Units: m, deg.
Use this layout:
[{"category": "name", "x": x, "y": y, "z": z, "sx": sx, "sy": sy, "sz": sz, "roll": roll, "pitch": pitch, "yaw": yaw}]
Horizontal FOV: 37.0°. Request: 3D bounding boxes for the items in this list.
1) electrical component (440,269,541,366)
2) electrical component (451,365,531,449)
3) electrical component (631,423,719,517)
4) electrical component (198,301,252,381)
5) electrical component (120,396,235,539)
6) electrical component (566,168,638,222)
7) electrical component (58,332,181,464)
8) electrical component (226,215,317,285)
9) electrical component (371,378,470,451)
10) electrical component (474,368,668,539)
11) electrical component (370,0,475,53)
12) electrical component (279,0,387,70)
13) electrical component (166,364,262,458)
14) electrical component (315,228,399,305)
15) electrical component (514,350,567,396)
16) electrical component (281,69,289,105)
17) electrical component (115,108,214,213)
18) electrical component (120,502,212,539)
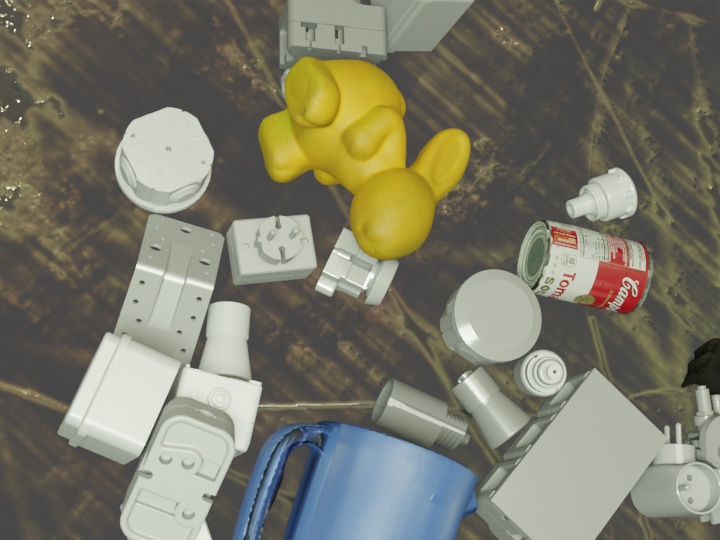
[{"category": "electrical component", "x": 0.113, "y": 0.043, "z": 0.936, "sx": 0.080, "sy": 0.051, "sz": 0.080, "roll": 4, "pitch": 74, "yaw": -15}, {"category": "electrical component", "x": 0.109, "y": 0.115, "z": 0.922, "sx": 0.044, "sy": 0.044, "sz": 0.065, "roll": -36, "pitch": 83, "yaw": -21}, {"category": "electrical component", "x": 0.273, "y": 0.173, "z": 0.934, "sx": 0.044, "sy": 0.077, "sz": 0.079, "roll": 7, "pitch": 74, "yaw": -14}, {"category": "electrical component", "x": -0.108, "y": 0.058, "z": 0.875, "sx": 0.044, "sy": 0.044, "sz": 0.065, "roll": 7, "pitch": 69, "yaw": -14}, {"category": "electrical component", "x": -0.127, "y": 0.141, "z": 0.757, "sx": 0.054, "sy": 0.059, "sz": 0.095, "roll": 24, "pitch": 96, "yaw": -11}, {"category": "electrical component", "x": 0.223, "y": -0.065, "z": 1.003, "sx": 0.062, "sy": 0.048, "sz": 0.048, "roll": -19, "pitch": 81, "yaw": -13}, {"category": "electrical component", "x": -0.182, "y": 0.097, "z": 0.803, "sx": 0.057, "sy": 0.113, "sz": 0.078, "roll": 26, "pitch": 70, "yaw": -11}, {"category": "electrical component", "x": -0.070, "y": -0.022, "z": 0.887, "sx": 0.066, "sy": 0.077, "sz": 0.047, "roll": -6, "pitch": 77, "yaw": -18}, {"category": "electrical component", "x": 0.055, "y": 0.126, "z": 0.901, "sx": 0.081, "sy": 0.043, "sz": 0.043, "roll": 25, "pitch": 70, "yaw": -9}, {"category": "electrical component", "x": 0.175, "y": 0.171, "z": 0.914, "sx": 0.089, "sy": 0.062, "sz": 0.150, "roll": 44, "pitch": 68, "yaw": -1}, {"category": "electrical component", "x": 0.052, "y": -0.267, "z": 0.972, "sx": 0.056, "sy": 0.109, "sz": 0.108, "roll": -4, "pitch": 77, "yaw": -20}, {"category": "electrical component", "x": -0.025, "y": -0.212, "z": 0.965, "sx": 0.089, "sy": 0.050, "sz": 0.055, "roll": 3, "pitch": 75, "yaw": -16}, {"category": "electrical component", "x": -0.116, "y": 0.114, "z": 0.826, "sx": 0.062, "sy": 0.096, "sz": 0.061, "roll": 16, "pitch": 72, "yaw": -12}, {"category": "electrical component", "x": 0.000, "y": 0.000, "z": 0.919, "sx": 0.055, "sy": 0.048, "sz": 0.066, "roll": 25, "pitch": 70, "yaw": -1}, {"category": "electrical component", "x": 0.158, "y": 0.089, "z": 0.927, "sx": 0.040, "sy": 0.078, "sz": 0.040, "roll": 0, "pitch": 83, "yaw": -3}, {"category": "electrical component", "x": -0.038, "y": -0.165, "z": 0.958, "sx": 0.061, "sy": 0.035, "sz": 0.035, "roll": -11, "pitch": 79, "yaw": -22}, {"category": "electrical component", "x": -0.162, "y": -0.091, "z": 0.893, "sx": 0.080, "sy": 0.051, "sz": 0.080, "roll": 4, "pitch": 74, "yaw": -15}, {"category": "electrical component", "x": -0.148, "y": 0.200, "z": 0.813, "sx": 0.061, "sy": 0.062, "sz": 0.096, "roll": -18, "pitch": 81, "yaw": -20}]
